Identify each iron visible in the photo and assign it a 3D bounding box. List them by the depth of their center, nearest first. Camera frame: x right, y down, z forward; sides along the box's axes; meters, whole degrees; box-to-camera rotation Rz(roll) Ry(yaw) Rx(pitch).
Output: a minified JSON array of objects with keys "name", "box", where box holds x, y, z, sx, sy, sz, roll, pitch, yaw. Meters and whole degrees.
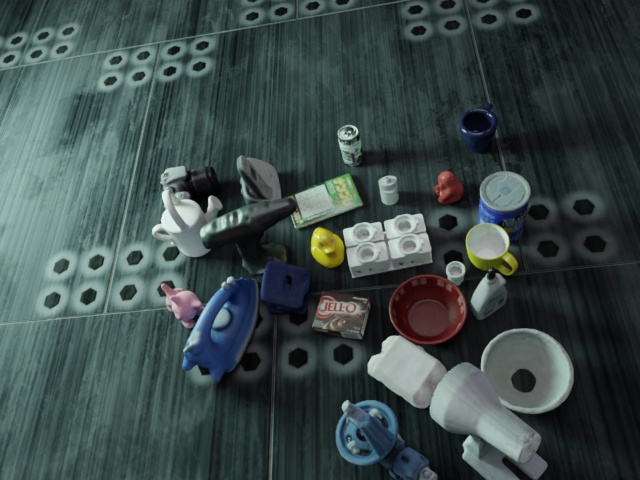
[{"name":"iron","box":[-0.216,0.167,1.253,0.118,0.142,0.258,14,62,20]}]

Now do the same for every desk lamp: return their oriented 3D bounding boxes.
[{"name":"desk lamp","box":[0.297,0.331,0.994,0.118,0.214,0.202,-43,59,-15]}]

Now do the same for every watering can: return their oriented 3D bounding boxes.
[{"name":"watering can","box":[-0.322,-0.053,1.382,0.173,0.194,0.100,-40,59,-13]}]

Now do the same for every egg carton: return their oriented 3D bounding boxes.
[{"name":"egg carton","box":[0.176,0.263,1.150,0.150,0.069,0.107,30,69,27]}]

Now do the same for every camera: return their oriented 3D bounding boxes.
[{"name":"camera","box":[-0.339,-0.139,1.496,0.137,0.101,0.143,-17,56,2]}]

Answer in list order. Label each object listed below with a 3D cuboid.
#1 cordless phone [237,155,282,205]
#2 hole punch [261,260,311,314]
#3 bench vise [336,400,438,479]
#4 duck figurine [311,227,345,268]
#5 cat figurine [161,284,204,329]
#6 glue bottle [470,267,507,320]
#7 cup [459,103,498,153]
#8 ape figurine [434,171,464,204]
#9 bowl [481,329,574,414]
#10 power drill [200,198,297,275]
[{"name":"cordless phone","box":[-0.163,-0.168,1.424,0.094,0.185,0.147,-16,56,3]},{"name":"hole punch","box":[-0.075,0.105,1.291,0.101,0.091,0.108,0,59,12]},{"name":"bench vise","box":[0.116,0.349,1.019,0.207,0.220,0.121,12,62,19]},{"name":"duck figurine","box":[0.012,0.005,1.337,0.077,0.086,0.104,-25,57,-4]},{"name":"cat figurine","box":[-0.315,0.142,1.305,0.127,0.118,0.067,34,71,28]},{"name":"glue bottle","box":[0.342,0.099,1.152,0.078,0.173,0.037,-31,57,-7]},{"name":"cup","box":[0.396,-0.273,1.420,0.091,0.095,0.118,23,66,25]},{"name":"ape figurine","box":[0.301,-0.131,1.354,0.076,0.092,0.078,17,64,22]},{"name":"bowl","box":[0.393,0.260,1.100,0.167,0.075,0.167,-6,58,9]},{"name":"power drill","box":[-0.144,-0.008,1.306,0.229,0.209,0.075,-14,57,4]}]
